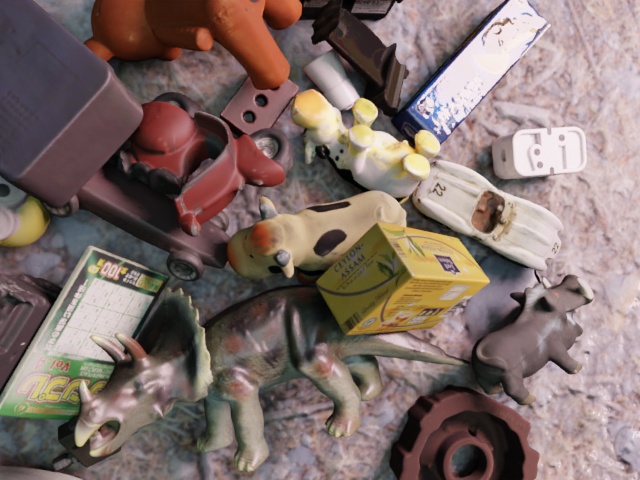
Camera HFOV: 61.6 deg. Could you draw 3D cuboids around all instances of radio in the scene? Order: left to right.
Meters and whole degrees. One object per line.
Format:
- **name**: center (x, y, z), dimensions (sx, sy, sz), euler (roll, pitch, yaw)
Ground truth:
- **radio**: center (-0.285, -0.150, 0.497), dimensions (0.230, 0.073, 0.131), euler (40, 82, 14)

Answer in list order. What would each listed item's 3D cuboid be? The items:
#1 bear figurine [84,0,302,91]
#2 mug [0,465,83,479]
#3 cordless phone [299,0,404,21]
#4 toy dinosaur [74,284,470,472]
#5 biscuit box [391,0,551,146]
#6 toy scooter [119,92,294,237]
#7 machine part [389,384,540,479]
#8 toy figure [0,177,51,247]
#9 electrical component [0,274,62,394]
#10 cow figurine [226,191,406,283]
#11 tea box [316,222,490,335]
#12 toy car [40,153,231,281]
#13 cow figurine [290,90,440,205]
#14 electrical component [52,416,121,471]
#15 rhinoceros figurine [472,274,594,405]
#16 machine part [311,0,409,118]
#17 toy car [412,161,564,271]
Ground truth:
- **bear figurine**: center (-0.136, -0.214, 0.547), dimensions (0.131, 0.196, 0.120), euler (37, 53, -50)
- **mug**: center (-0.293, 0.288, 0.547), dimensions (0.107, 0.081, 0.109), euler (9, 86, -20)
- **cordless phone**: center (0.025, -0.345, 0.591), dimensions (0.147, 0.089, 0.184), euler (-4, 88, -11)
- **toy dinosaur**: center (-0.042, 0.116, 0.574), dimensions (0.405, 0.131, 0.192), euler (-17, 99, -18)
- **biscuit box**: center (0.175, -0.195, 0.633), dimensions (0.059, 0.063, 0.202), euler (43, 83, -8)
- **toy scooter**: center (-0.128, -0.071, 0.530), dimensions (0.184, 0.075, 0.135), euler (21, 61, 17)
- **machine part**: center (0.173, 0.265, 0.649), dimensions (0.179, 0.056, 0.179), euler (0, 90, -11)
- **toy figure**: center (-0.358, -0.049, 0.525), dimensions (0.180, 0.089, 0.082), euler (16, 104, -2)
- **electrical component**: center (-0.309, 0.101, 0.517), dimensions (0.058, 0.115, 0.134), euler (29, 86, 2)
- **cow figurine**: center (-0.001, -0.002, 0.566), dimensions (0.195, 0.127, 0.085), euler (-14, 74, -12)
- **tea box**: center (0.091, 0.043, 0.559), dimensions (0.098, 0.169, 0.068), euler (-45, 58, 25)
- **toy car**: center (-0.186, -0.027, 0.560), dimensions (0.202, 0.089, 0.053), euler (30, 131, -12)
- **cow figurine**: center (0.039, -0.101, 0.602), dimensions (0.167, 0.098, 0.068), euler (25, 55, -5)
- **electrical component**: center (-0.244, 0.208, 0.567), dimensions (0.094, 0.021, 0.063), euler (-26, 129, -8)
- **rhinoceros figurine**: center (0.255, 0.111, 0.643), dimensions (0.190, 0.073, 0.112), euler (-30, 99, -22)
- **machine part**: center (0.049, -0.201, 0.594), dimensions (0.138, 0.039, 0.084), euler (36, 67, -34)
- **toy car**: center (0.205, -0.028, 0.647), dimensions (0.202, 0.056, 0.073), euler (25, 87, -10)
